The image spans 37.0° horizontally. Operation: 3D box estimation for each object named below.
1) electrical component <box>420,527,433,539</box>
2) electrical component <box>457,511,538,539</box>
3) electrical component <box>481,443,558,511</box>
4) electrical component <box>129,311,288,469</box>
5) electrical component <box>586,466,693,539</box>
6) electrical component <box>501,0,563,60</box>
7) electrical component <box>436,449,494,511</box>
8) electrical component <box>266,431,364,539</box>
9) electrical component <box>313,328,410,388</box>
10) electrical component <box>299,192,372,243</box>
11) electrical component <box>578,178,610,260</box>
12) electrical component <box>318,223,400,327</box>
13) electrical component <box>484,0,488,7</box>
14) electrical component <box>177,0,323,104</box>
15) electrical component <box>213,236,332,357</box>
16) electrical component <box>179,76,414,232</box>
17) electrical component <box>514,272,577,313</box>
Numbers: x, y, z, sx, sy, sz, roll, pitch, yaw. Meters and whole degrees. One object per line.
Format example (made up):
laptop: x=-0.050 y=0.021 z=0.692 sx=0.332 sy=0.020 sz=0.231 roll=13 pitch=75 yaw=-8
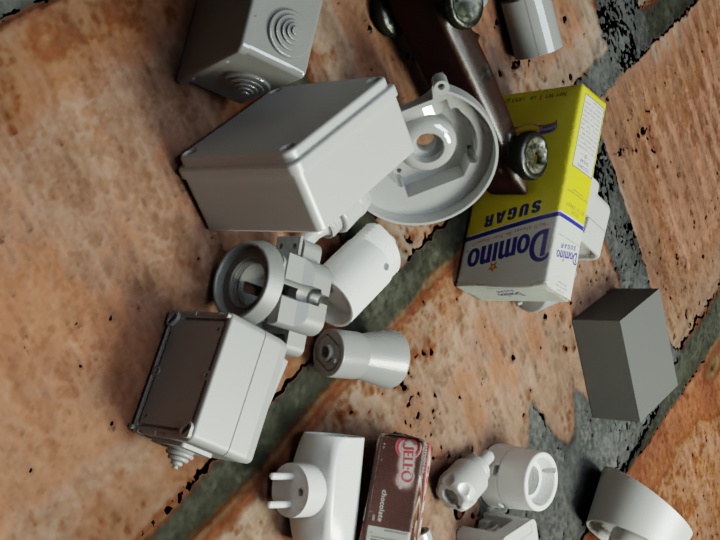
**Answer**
electrical component: x=0.054 y=0.232 z=0.837 sx=0.048 sy=0.048 sz=0.062 roll=-22 pitch=99 yaw=-45
electrical component: x=0.123 y=0.255 z=0.900 sx=0.050 sy=0.056 sz=0.089 roll=-17 pitch=102 yaw=-46
electrical component: x=0.136 y=0.178 z=0.922 sx=0.055 sy=0.047 sz=0.055 roll=1 pitch=89 yaw=-47
electrical component: x=-0.093 y=0.080 z=0.669 sx=0.061 sy=0.062 sz=0.096 roll=33 pitch=66 yaw=-42
electrical component: x=0.267 y=0.237 z=1.026 sx=0.099 sy=0.099 sz=0.064 roll=46 pitch=65 yaw=-36
electrical component: x=0.146 y=-0.229 z=0.939 sx=0.043 sy=0.043 sz=0.081 roll=-34 pitch=114 yaw=-41
electrical component: x=0.090 y=0.168 z=0.882 sx=0.061 sy=0.035 sz=0.035 roll=-37 pitch=115 yaw=-44
electrical component: x=-0.034 y=0.152 z=0.743 sx=0.079 sy=0.044 sz=0.077 roll=11 pitch=81 yaw=-46
electrical component: x=-0.001 y=0.062 z=0.782 sx=0.065 sy=0.044 sz=0.044 roll=10 pitch=82 yaw=-41
electrical component: x=-0.021 y=-0.039 z=0.766 sx=0.061 sy=0.035 sz=0.035 roll=-48 pitch=123 yaw=-25
electrical component: x=0.180 y=-0.054 z=0.965 sx=0.095 sy=0.054 sz=0.059 roll=33 pitch=66 yaw=-41
electrical component: x=0.000 y=0.000 z=0.781 sx=0.081 sy=0.043 sz=0.043 roll=-45 pitch=121 yaw=-37
electrical component: x=0.072 y=-0.235 z=0.863 sx=0.040 sy=0.040 sz=0.078 roll=-52 pitch=124 yaw=-34
electrical component: x=-0.066 y=-0.158 z=0.675 sx=0.048 sy=0.100 sz=0.099 roll=20 pitch=75 yaw=-32
electrical component: x=-0.059 y=0.013 z=0.709 sx=0.057 sy=0.058 sz=0.078 roll=22 pitch=74 yaw=-47
electrical component: x=-0.040 y=-0.074 z=0.693 sx=0.109 sy=0.109 sz=0.056 roll=-44 pitch=123 yaw=-38
electrical component: x=0.168 y=0.011 z=0.962 sx=0.078 sy=0.040 sz=0.040 roll=-19 pitch=103 yaw=-45
